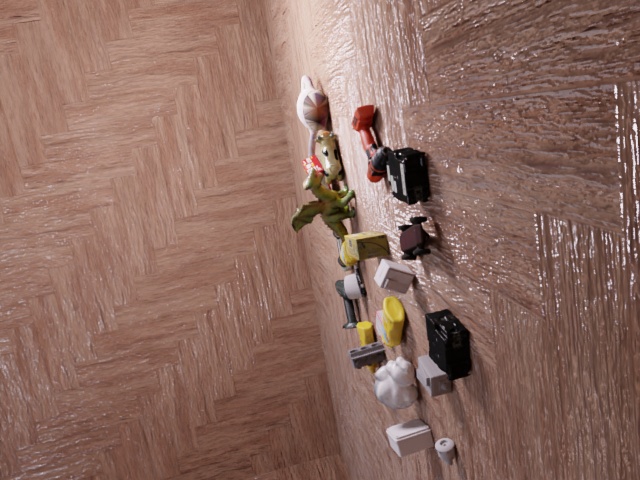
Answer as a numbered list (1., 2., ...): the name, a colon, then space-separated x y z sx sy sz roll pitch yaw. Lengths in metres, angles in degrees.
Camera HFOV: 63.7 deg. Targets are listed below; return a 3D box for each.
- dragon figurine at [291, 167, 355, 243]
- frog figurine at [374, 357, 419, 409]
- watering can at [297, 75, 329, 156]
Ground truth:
1. dragon figurine: 0.006 -0.095 1.895 0.125 0.243 0.400 -118 20 -46
2. frog figurine: 0.229 0.420 1.504 0.138 0.124 0.156 42 149 15
3. watering can: -0.028 -0.476 2.047 0.227 0.104 0.343 -128 29 -70
